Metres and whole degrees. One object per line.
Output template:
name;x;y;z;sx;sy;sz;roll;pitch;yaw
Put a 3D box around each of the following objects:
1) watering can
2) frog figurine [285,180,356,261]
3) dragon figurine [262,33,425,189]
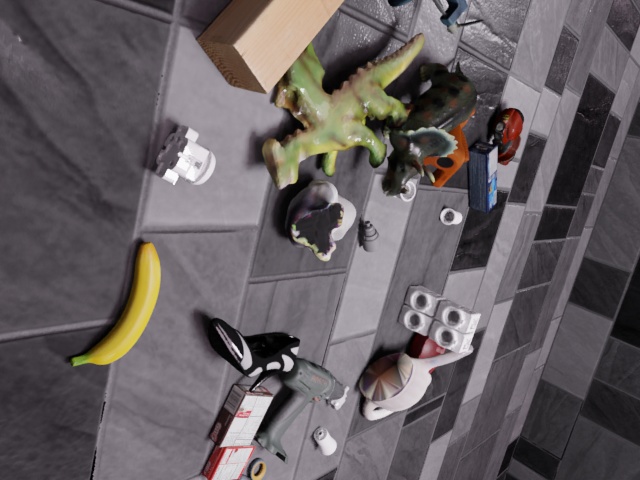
watering can;0.242;0.358;1.368;0.347;0.106;0.220;-39;139;4
frog figurine;0.003;-0.048;0.958;0.162;0.122;0.135;-69;155;-66
dragon figurine;0.032;-0.254;0.876;0.239;0.123;0.414;36;76;-43
